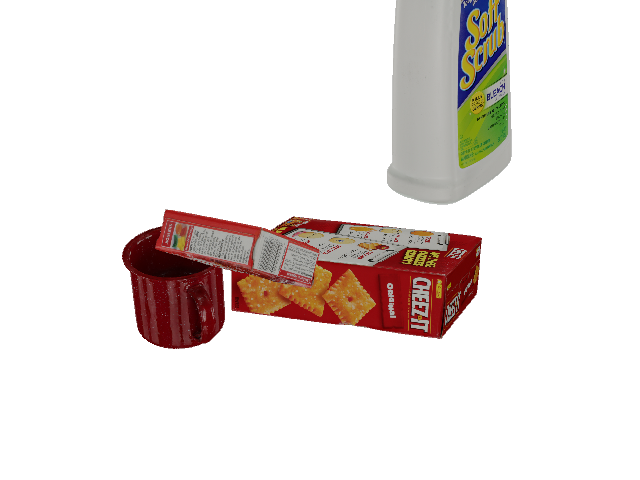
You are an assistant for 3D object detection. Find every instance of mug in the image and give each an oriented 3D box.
[{"bbox_3d":[-0.122,0.049,0.955,0.093,0.081,0.117,-18,36,-26],"label":"mug"}]

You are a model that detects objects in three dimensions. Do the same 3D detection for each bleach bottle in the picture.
[{"bbox_3d":[0.089,-0.158,0.743,0.068,0.251,0.102,20,38,37],"label":"bleach bottle"}]

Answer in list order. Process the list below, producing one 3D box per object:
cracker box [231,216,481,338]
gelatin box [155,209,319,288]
[{"bbox_3d":[0.039,0.034,1.070,0.214,0.072,0.164,7,15,19],"label":"cracker box"},{"bbox_3d":[-0.052,0.007,0.695,0.073,0.030,0.089,12,-5,26],"label":"gelatin box"}]
